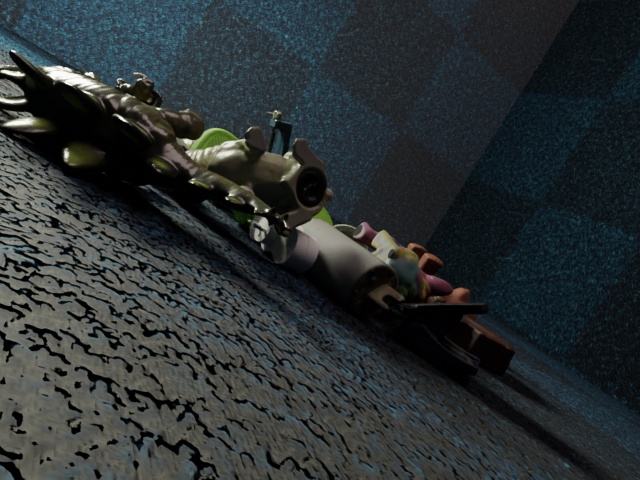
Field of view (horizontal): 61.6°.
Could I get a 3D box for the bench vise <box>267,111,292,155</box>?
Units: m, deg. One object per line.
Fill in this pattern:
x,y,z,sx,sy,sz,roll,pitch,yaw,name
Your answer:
-0.107,-0.187,1.301,0.223,0.240,0.129,4,16,-36,bench vise

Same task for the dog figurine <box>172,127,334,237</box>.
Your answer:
-0.097,-0.078,0.724,0.172,0.121,0.191,29,-13,-36,dog figurine

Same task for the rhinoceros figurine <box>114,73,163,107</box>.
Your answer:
-0.394,-0.293,1.135,0.112,0.073,0.190,28,-21,-36,rhinoceros figurine

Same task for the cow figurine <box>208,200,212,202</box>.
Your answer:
-0.115,-0.084,0.936,0.194,0.127,0.086,45,-3,-32,cow figurine

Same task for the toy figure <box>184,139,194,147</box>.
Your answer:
-0.187,-0.119,0.985,0.180,0.089,0.082,39,-13,-31,toy figure

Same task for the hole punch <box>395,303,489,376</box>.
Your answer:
0.160,0.124,0.704,0.116,0.092,0.142,1,-3,19,hole punch

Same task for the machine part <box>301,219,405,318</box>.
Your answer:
0.026,0.034,0.735,0.079,0.079,0.243,27,6,-40,machine part

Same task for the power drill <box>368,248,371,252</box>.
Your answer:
0.026,-0.014,1.299,0.207,0.086,0.232,24,1,5,power drill

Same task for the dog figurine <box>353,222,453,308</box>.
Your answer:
0.133,0.072,0.851,0.219,0.108,0.192,32,3,-28,dog figurine

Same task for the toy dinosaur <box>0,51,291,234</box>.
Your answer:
-0.222,-0.114,0.598,0.472,0.105,0.198,23,11,11,toy dinosaur

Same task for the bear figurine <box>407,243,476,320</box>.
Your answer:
0.251,0.109,1.092,0.196,0.132,0.120,24,9,-13,bear figurine

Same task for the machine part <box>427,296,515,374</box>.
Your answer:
0.261,0.167,0.960,0.179,0.056,0.179,32,5,-3,machine part

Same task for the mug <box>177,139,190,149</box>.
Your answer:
-0.231,-0.129,0.797,0.107,0.081,0.110,39,-4,-27,mug
